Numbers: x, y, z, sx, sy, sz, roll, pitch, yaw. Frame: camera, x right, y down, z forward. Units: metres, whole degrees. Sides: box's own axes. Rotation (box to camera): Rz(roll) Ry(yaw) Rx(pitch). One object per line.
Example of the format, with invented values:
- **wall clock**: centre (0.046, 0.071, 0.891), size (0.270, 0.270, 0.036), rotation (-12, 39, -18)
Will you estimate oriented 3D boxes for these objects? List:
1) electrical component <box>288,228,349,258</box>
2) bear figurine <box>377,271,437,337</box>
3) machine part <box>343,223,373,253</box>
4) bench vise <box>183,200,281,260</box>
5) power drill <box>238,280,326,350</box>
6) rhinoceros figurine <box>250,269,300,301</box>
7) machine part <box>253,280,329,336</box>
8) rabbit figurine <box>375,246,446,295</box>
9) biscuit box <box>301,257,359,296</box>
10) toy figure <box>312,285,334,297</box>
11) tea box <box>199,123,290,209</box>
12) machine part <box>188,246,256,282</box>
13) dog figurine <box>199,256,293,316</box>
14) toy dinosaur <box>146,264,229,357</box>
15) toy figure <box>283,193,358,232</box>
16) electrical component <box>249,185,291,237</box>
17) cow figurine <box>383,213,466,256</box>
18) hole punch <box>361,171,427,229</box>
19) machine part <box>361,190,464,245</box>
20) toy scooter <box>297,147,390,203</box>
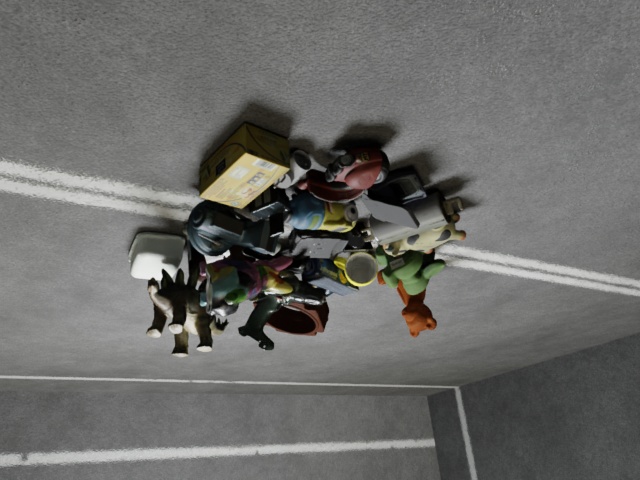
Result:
- **electrical component**: centre (-0.003, -0.004, 1.286), size (0.134, 0.058, 0.115), rotation (2, 156, -13)
- **bear figurine**: centre (0.252, 0.172, 1.542), size (0.132, 0.196, 0.120), rotation (11, 153, -28)
- **machine part**: centre (0.092, -0.001, 1.335), size (0.084, 0.039, 0.138), rotation (2, 157, 4)
- **bench vise**: centre (-0.205, -0.019, 1.159), size (0.241, 0.128, 0.223), rotation (-1, 174, 45)
- **power drill**: centre (-0.120, 0.189, 1.447), size (0.232, 0.207, 0.086), rotation (26, -169, 17)
- **rhinoceros figurine**: centre (-0.147, 0.114, 1.354), size (0.190, 0.073, 0.112), rotation (-7, 179, 8)
- **machine part**: centre (-0.084, 0.200, 1.580), size (0.202, 0.087, 0.200), rotation (3, 143, 16)
- **rabbit figurine**: centre (0.245, 0.073, 1.431), size (0.159, 0.121, 0.170), rotation (-32, 134, 5)
- **biscuit box**: centre (0.029, 0.101, 1.506), size (0.063, 0.059, 0.202), rotation (-20, 151, 31)
- **toy figure**: centre (-0.020, 0.154, 1.613), size (0.154, 0.058, 0.064), rotation (-24, 123, 37)
- **tea box**: centre (-0.141, -0.130, 0.983), size (0.098, 0.068, 0.170), rotation (17, 148, -37)
- **machine part**: centre (-0.250, 0.064, 1.381), size (0.179, 0.056, 0.179), rotation (-5, 155, -3)
- **dog figurine**: centre (-0.153, 0.092, 1.193), size (0.219, 0.108, 0.192), rotation (-6, -170, -24)
- **toy dinosaur**: centre (-0.307, 0.174, 1.297), size (0.105, 0.198, 0.470), rotation (-6, 151, 7)
- **toy figure**: centre (-0.002, -0.059, 1.147), size (0.180, 0.082, 0.089), rotation (-1, 174, -26)
- **electrical component**: centre (-0.100, -0.069, 1.061), size (0.075, 0.119, 0.047), rotation (-17, 152, 28)
- **cow figurine**: centre (0.233, -0.010, 1.289), size (0.195, 0.085, 0.127), rotation (-24, 154, 39)
- **hole punch**: centre (0.157, -0.090, 1.127), size (0.116, 0.092, 0.142), rotation (14, 167, 29)
- **machine part**: centre (0.202, -0.048, 1.211), size (0.243, 0.079, 0.079), rotation (-20, 151, 27)
- **toy scooter**: centre (0.037, -0.121, 1.026), size (0.135, 0.075, 0.184), rotation (3, 157, -30)
